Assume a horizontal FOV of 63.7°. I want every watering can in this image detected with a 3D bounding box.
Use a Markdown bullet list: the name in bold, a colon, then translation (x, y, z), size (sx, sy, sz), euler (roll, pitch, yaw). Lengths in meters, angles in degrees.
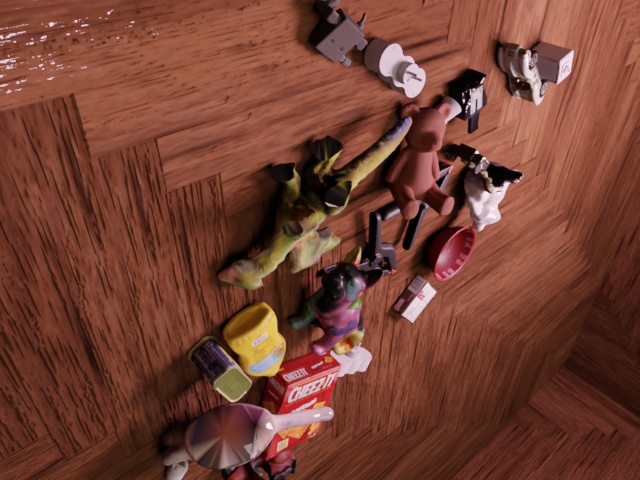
- **watering can**: translation (-0.126, 0.359, 0.974), size (0.349, 0.106, 0.220), euler (-12, 159, -15)

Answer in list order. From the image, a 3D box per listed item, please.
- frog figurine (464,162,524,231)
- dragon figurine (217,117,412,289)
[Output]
- **frog figurine**: translation (0.401, -0.108, 1.256), size (0.140, 0.123, 0.155), euler (-44, 160, -35)
- **dragon figurine**: translation (0.003, -0.045, 0.903), size (0.415, 0.124, 0.237), euler (-32, 156, -23)
